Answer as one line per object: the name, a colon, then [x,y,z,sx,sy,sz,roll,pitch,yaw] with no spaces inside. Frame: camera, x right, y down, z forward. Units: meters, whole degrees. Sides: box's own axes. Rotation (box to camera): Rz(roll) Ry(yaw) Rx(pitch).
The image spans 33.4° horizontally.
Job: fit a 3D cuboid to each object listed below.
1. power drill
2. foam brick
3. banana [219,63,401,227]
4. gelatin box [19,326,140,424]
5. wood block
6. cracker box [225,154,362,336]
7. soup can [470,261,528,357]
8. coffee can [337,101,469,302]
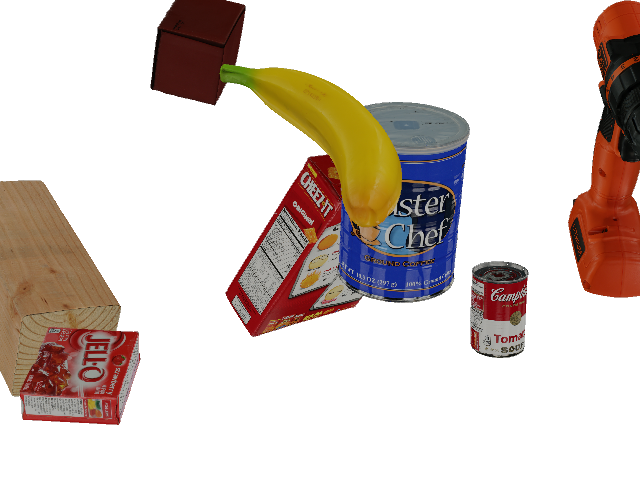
power drill: [0.220,-0.053,0.756,0.057,0.188,0.184,3,37,5]
foam brick: [-0.093,-0.148,0.814,0.053,0.051,0.078,14,35,1]
banana: [0.006,-0.062,0.653,0.069,0.037,0.198,-15,36,-23]
gelatin box: [-0.182,0.101,0.817,0.073,0.030,0.089,3,29,1]
wood block: [-0.270,0.037,0.986,0.090,0.091,0.206,-5,37,-34]
cracker box: [0.013,-0.002,1.133,0.163,0.072,0.214,-12,-34,-43]
soup can: [0.219,0.085,1.314,0.068,0.102,0.068,-1,19,0]
coffee can: [0.068,-0.034,0.899,0.103,0.140,0.103,1,27,-1]
